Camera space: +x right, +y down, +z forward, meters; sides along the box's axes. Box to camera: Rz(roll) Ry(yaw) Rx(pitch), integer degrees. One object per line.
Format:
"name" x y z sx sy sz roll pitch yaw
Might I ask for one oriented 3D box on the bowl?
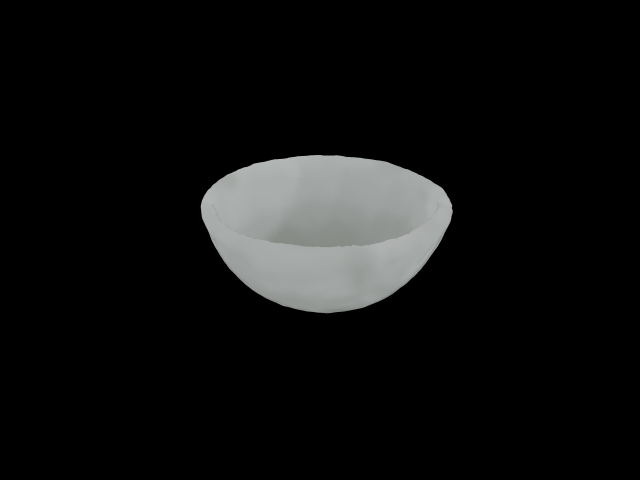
"bowl" 0.004 0.001 0.400 0.167 0.075 0.167 0 28 0
